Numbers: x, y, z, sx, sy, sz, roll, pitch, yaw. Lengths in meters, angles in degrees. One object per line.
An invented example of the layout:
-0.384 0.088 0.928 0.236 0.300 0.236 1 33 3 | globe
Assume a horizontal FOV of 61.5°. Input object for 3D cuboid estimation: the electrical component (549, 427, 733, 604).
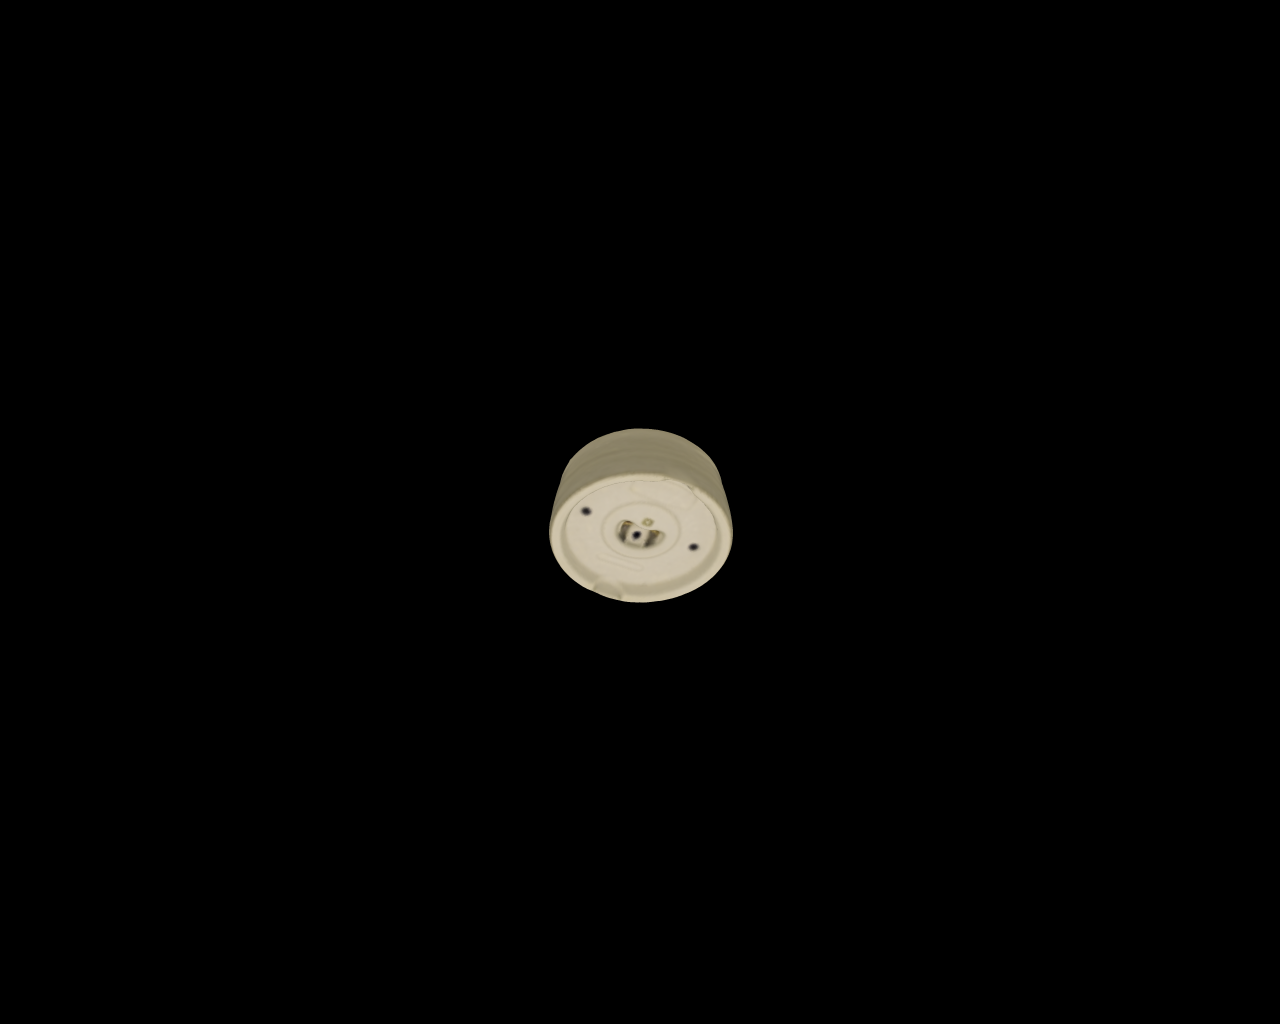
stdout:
0.001 -0.003 0.650 0.108 0.108 0.060 0 43 0 | electrical component
